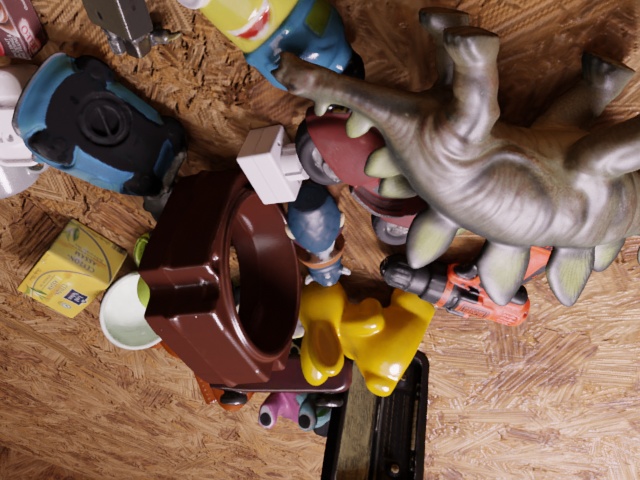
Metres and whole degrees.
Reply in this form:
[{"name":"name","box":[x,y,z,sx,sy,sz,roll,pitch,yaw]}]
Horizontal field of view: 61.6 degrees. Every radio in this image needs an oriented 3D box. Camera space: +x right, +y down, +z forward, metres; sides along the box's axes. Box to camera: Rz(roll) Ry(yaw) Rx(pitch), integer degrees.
[{"name":"radio","box":[0.083,0.262,0.777,0.131,0.229,0.073,17,146,-6]}]

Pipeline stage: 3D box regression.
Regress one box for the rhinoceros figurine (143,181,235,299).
[{"name":"rhinoceros figurine","box":[-0.157,0.018,0.659,0.073,0.112,0.190,-10,122,18]}]

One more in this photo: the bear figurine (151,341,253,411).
[{"name":"bear figurine","box":[-0.179,0.188,0.892,0.196,0.120,0.132,41,-173,9]}]

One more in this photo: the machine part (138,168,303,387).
[{"name":"machine part","box":[-0.092,0.038,0.588,0.087,0.201,0.200,-5,136,20]}]

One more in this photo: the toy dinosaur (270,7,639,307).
[{"name":"toy dinosaur","box":[0.184,-0.044,0.426,0.471,0.105,0.198,17,125,-8]}]

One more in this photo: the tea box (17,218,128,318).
[{"name":"tea box","box":[-0.375,0.047,0.810,0.098,0.068,0.169,36,137,-21]}]

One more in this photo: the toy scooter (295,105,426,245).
[{"name":"toy scooter","box":[0.074,-0.072,0.497,0.135,0.075,0.183,-23,129,35]}]

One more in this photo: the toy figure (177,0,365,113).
[{"name":"toy figure","box":[-0.043,-0.177,0.408,0.180,0.089,0.082,33,109,-35]}]

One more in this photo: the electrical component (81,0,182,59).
[{"name":"electrical component","box":[-0.163,-0.202,0.452,0.078,0.045,0.102,29,148,32]}]

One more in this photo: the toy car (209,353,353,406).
[{"name":"toy car","box":[-0.055,0.186,0.755,0.202,0.089,0.053,-3,171,9]}]

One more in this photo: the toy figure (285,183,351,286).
[{"name":"toy figure","box":[0.000,-0.001,0.625,0.064,0.058,0.154,11,147,17]}]

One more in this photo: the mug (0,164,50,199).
[{"name":"mug","box":[-0.374,-0.109,0.613,0.110,0.081,0.107,1,132,10]}]

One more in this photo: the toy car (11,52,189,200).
[{"name":"toy car","box":[-0.224,-0.108,0.553,0.161,0.109,0.103,29,166,-33]}]

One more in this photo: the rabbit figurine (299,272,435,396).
[{"name":"rabbit figurine","box":[0.036,0.115,0.699,0.173,0.162,0.122,37,153,3]}]

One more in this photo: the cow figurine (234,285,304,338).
[{"name":"cow figurine","box":[-0.104,0.093,0.757,0.168,0.098,0.068,-2,178,27]}]

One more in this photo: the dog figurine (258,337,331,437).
[{"name":"dog figurine","box":[-0.010,0.234,0.886,0.109,0.191,0.219,-12,168,25]}]
